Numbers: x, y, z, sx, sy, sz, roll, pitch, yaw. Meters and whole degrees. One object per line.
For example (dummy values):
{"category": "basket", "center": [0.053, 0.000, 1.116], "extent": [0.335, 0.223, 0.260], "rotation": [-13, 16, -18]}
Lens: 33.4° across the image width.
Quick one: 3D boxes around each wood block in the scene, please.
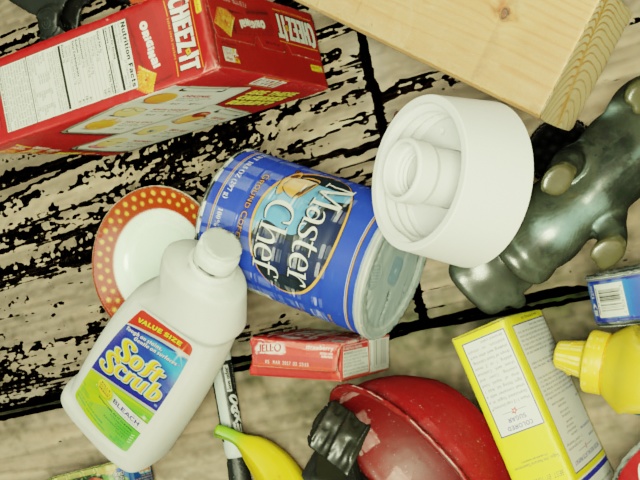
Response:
{"category": "wood block", "center": [0.091, -0.162, 0.730], "extent": [0.206, 0.090, 0.091], "rotation": [31, 103, 23]}

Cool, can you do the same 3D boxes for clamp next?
{"category": "clamp", "center": [-0.227, -0.173, 0.919], "extent": [0.210, 0.036, 0.164], "rotation": [-1, 91, 26]}

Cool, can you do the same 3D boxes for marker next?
{"category": "marker", "center": [-0.073, 0.142, 0.858], "extent": [0.020, 0.020, 0.121], "rotation": [-12, 86, 26]}

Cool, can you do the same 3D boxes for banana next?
{"category": "banana", "center": [-0.029, 0.223, 0.792], "extent": [0.037, 0.069, 0.198], "rotation": [97, 161, -48]}

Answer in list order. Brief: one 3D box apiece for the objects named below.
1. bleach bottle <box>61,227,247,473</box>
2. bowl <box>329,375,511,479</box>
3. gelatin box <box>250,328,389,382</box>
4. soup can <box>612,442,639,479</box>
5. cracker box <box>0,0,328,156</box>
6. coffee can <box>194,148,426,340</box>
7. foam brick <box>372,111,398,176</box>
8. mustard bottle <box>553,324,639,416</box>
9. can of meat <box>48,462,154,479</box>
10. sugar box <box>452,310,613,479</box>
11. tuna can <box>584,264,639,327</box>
{"category": "bleach bottle", "center": [-0.119, 0.074, 0.798], "extent": [0.102, 0.067, 0.251], "rotation": [45, 135, 13]}
{"category": "bowl", "center": [0.080, 0.147, 0.733], "extent": [0.055, 0.162, 0.162], "rotation": [-38, 69, -23]}
{"category": "gelatin box", "center": [0.001, 0.082, 0.780], "extent": [0.073, 0.089, 0.030], "rotation": [1, 90, 27]}
{"category": "soup can", "center": [0.237, 0.172, 0.653], "extent": [0.068, 0.068, 0.102], "rotation": [-56, 40, 17]}
{"category": "cracker box", "center": [-0.127, -0.121, 0.799], "extent": [0.214, 0.164, 0.072], "rotation": [-14, 87, 26]}
{"category": "coffee can", "center": [-0.005, 0.001, 0.775], "extent": [0.140, 0.102, 0.103], "rotation": [20, 100, 25]}
{"category": "foam brick", "center": [0.086, -0.054, 0.755], "extent": [0.078, 0.052, 0.051], "rotation": [26, 102, 24]}
{"category": "mustard bottle", "center": [0.240, 0.090, 0.656], "extent": [0.192, 0.096, 0.058], "rotation": [11, 97, 26]}
{"category": "can of meat", "center": [-0.181, 0.231, 0.895], "extent": [0.102, 0.057, 0.084], "rotation": [-18, 81, 26]}
{"category": "sugar box", "center": [0.152, 0.135, 0.704], "extent": [0.048, 0.093, 0.176], "rotation": [-24, 80, 25]}
{"category": "tuna can", "center": [0.214, 0.031, 0.674], "extent": [0.086, 0.086, 0.034], "rotation": [-13, 87, 26]}
